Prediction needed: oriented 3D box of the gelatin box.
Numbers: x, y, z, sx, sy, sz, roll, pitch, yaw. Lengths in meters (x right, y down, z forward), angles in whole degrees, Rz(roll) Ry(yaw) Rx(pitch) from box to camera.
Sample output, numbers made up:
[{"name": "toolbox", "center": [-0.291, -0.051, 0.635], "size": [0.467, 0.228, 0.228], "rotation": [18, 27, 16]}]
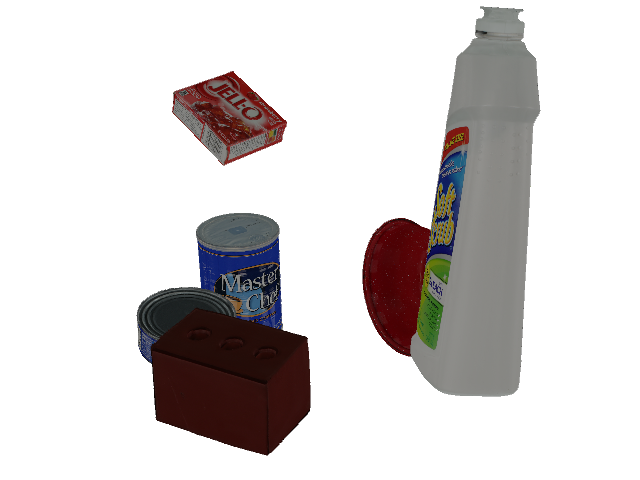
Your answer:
[{"name": "gelatin box", "center": [-0.089, -0.120, 1.028], "size": [0.073, 0.030, 0.089], "rotation": [-26, 59, -34]}]

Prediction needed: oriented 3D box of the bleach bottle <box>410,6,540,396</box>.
[{"name": "bleach bottle", "center": [0.107, -0.028, 0.717], "size": [0.068, 0.251, 0.102], "rotation": [2, 13, -7]}]

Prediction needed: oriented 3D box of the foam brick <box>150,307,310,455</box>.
[{"name": "foam brick", "center": [-0.051, 0.080, 0.614], "size": [0.078, 0.051, 0.052], "rotation": [13, 28, 22]}]

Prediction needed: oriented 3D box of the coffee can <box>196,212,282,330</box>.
[{"name": "coffee can", "center": [-0.100, 0.049, 1.340], "size": [0.103, 0.140, 0.103], "rotation": [-1, 25, 0]}]

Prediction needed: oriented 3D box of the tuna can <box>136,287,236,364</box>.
[{"name": "tuna can", "center": [-0.116, 0.078, 0.929], "size": [0.086, 0.034, 0.086], "rotation": [4, 31, -2]}]

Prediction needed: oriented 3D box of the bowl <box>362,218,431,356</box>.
[{"name": "bowl", "center": [0.120, 0.050, 1.216], "size": [0.055, 0.162, 0.161], "rotation": [-11, -7, 42]}]
